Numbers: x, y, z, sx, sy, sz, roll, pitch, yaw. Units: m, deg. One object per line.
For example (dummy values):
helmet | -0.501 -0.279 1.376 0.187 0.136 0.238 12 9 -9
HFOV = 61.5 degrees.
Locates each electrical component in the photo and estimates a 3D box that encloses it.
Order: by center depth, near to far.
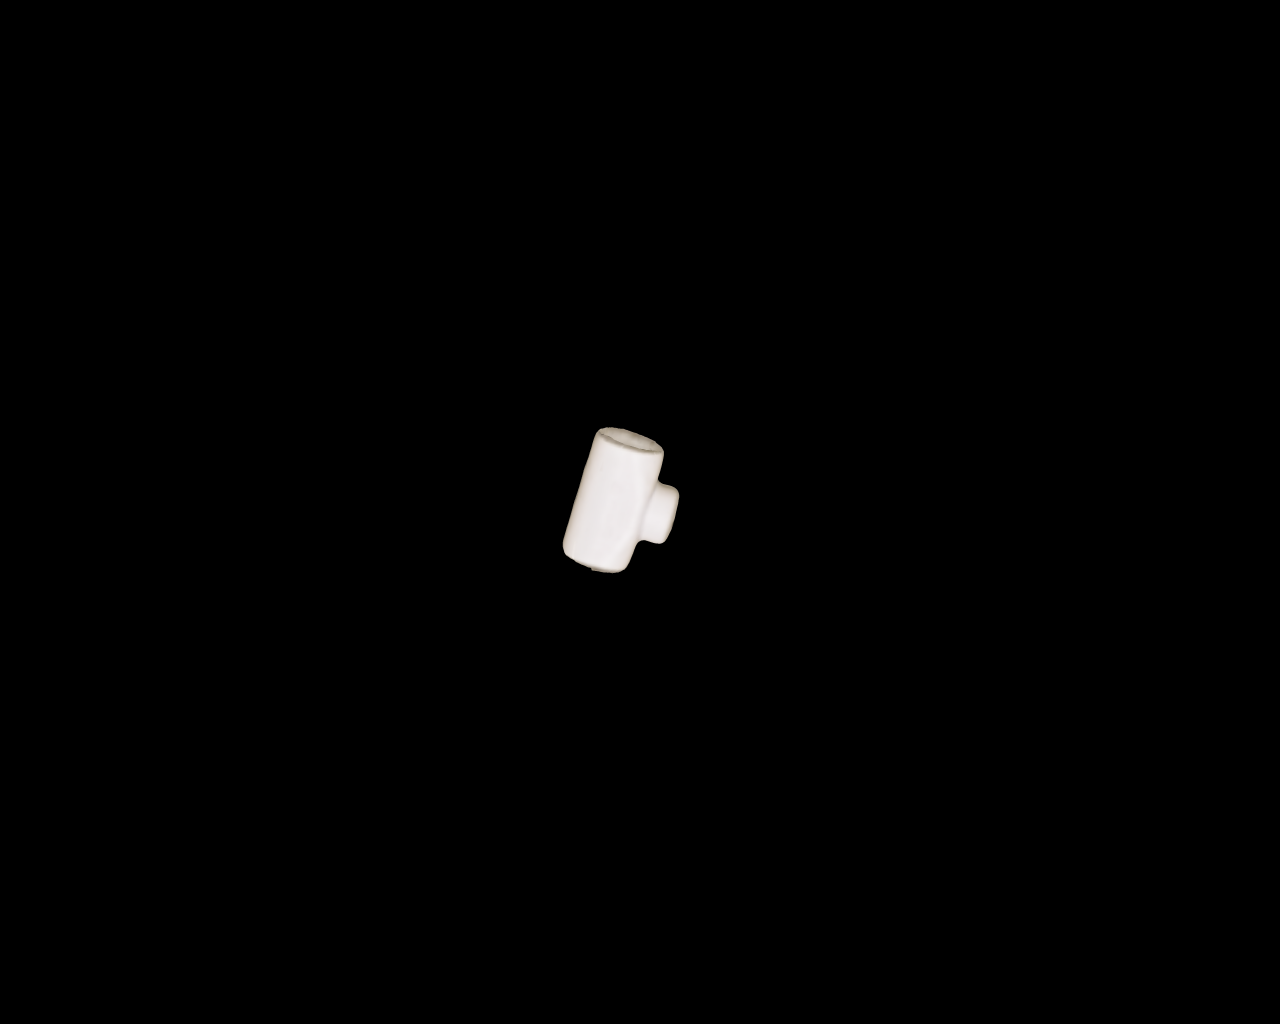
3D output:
electrical component | 0.001 -0.003 0.650 0.079 0.077 0.044 17 16 -5
